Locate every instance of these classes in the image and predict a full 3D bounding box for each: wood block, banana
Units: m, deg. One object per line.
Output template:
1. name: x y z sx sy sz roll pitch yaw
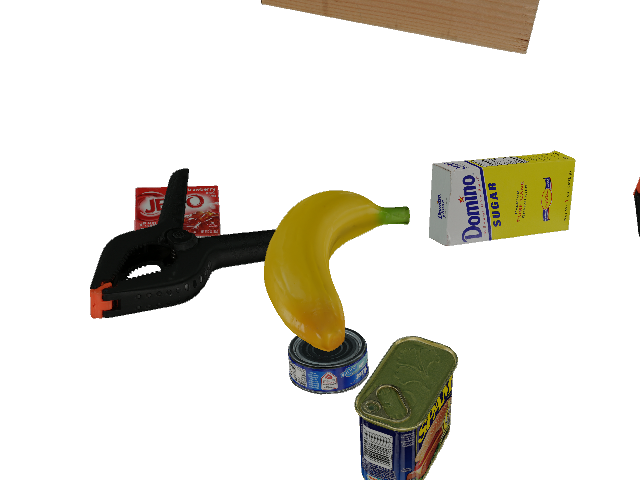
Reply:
1. wood block: 0.065 -0.217 0.795 0.206 0.090 0.091 12 -30 7
2. banana: 0.002 0.007 0.631 0.070 0.037 0.197 3 24 15

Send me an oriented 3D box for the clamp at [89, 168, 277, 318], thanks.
1. clamp: -0.127 0.003 0.926 0.165 0.036 0.209 29 41 32

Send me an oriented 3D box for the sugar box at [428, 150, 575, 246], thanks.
1. sugar box: 0.215 -0.050 1.258 0.176 0.093 0.048 -9 21 -26

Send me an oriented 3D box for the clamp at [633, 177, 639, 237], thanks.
1. clamp: 0.273 0.010 0.695 0.120 0.039 0.171 -4 46 -22

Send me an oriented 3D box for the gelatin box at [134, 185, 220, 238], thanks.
1. gelatin box: -0.150 -0.023 1.121 0.089 0.073 0.030 -1 -43 -7

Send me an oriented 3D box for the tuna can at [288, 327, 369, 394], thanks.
1. tuna can: 0.008 0.125 1.133 0.086 0.034 0.086 -3 26 1

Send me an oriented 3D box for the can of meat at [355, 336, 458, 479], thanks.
1. can of meat: 0.070 0.143 0.866 0.057 0.084 0.102 16 41 23
